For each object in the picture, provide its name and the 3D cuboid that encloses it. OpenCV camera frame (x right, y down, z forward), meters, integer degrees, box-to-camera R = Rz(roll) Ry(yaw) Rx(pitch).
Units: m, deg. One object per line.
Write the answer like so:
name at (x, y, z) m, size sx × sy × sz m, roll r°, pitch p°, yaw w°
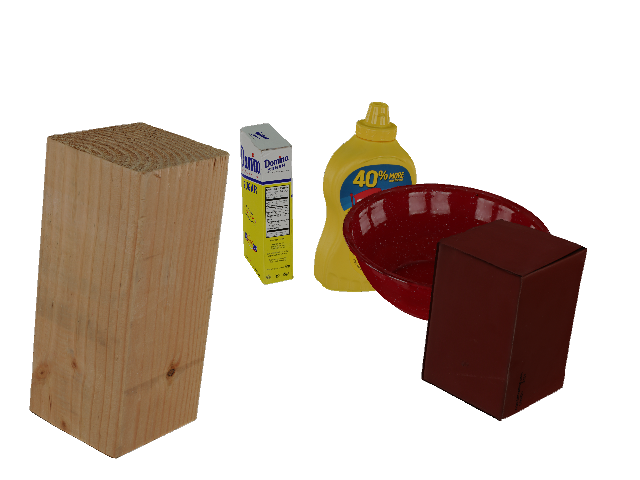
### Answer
bowl at (0.095, 0.016, 0.826) m, size 0.162 × 0.055 × 0.162 m, roll 2°, pitch 31°, yaw -2°
sugar box at (-0.066, -0.045, 1.303) m, size 0.048 × 0.176 × 0.093 m, roll -11°, pitch 26°, yaw -17°
wood block at (-0.135, 0.032, 0.745) m, size 0.090 × 0.206 × 0.090 m, roll 21°, pitch 23°, yaw 30°
foam brick at (0.087, 0.036, 0.513) m, size 0.052 × 0.078 × 0.051 m, roll -17°, pitch 31°, yaw -40°
mustard bottle at (0.049, -0.045, 1.081) m, size 0.096 × 0.192 × 0.058 m, roll -2°, pitch 21°, yaw -21°
